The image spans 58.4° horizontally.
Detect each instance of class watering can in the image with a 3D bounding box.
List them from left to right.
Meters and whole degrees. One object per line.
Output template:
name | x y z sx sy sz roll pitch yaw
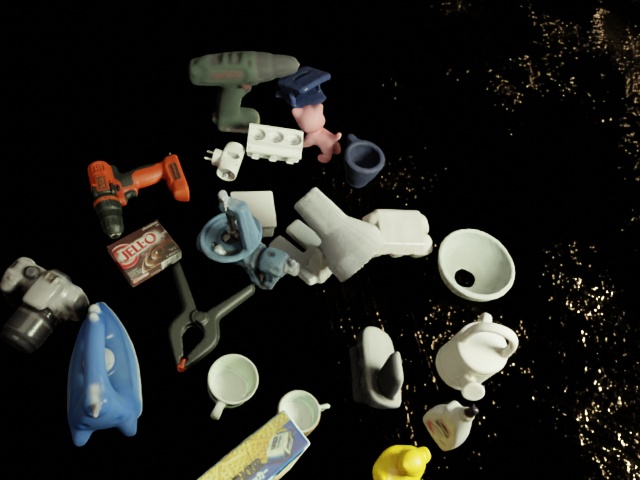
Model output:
watering can | 0.294 0.210 1.054 0.101 0.194 0.173 4 59 -10

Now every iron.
iron | -0.368 0.196 0.951 0.119 0.141 0.258 -7 62 -16

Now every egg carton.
egg carton | 0.165 -0.012 1.230 0.150 0.069 0.107 0 60 -12

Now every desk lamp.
desk lamp | 0.010 0.004 1.103 0.203 0.213 0.118 38 60 11

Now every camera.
camera | -0.500 0.115 0.994 0.143 0.101 0.137 26 58 4

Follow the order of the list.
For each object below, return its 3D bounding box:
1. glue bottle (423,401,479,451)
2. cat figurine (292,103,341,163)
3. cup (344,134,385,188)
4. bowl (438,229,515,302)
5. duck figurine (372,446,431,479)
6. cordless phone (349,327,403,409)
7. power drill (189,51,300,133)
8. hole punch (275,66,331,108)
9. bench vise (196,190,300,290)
glue bottle | 0.234 0.314 0.993 0.037 0.173 0.078 -29 69 -25
cat figurine | -0.005 -0.256 1.309 0.127 0.117 0.067 36 59 10
cup | 0.084 -0.172 1.292 0.092 0.095 0.117 -21 66 -22
bowl | 0.319 0.064 1.215 0.167 0.074 0.167 5 59 -9
duck figurine | 0.144 0.388 0.981 0.105 0.086 0.077 -20 66 -22
cordless phone | 0.116 0.214 1.019 0.094 0.185 0.147 -1 60 -13
power drill | -0.171 -0.332 1.264 0.230 0.208 0.075 2 60 -11
hole punch | -0.043 -0.378 1.388 0.109 0.091 0.101 -38 73 -28
bench vise | -0.130 -0.010 1.077 0.207 0.219 0.121 10 58 -6
